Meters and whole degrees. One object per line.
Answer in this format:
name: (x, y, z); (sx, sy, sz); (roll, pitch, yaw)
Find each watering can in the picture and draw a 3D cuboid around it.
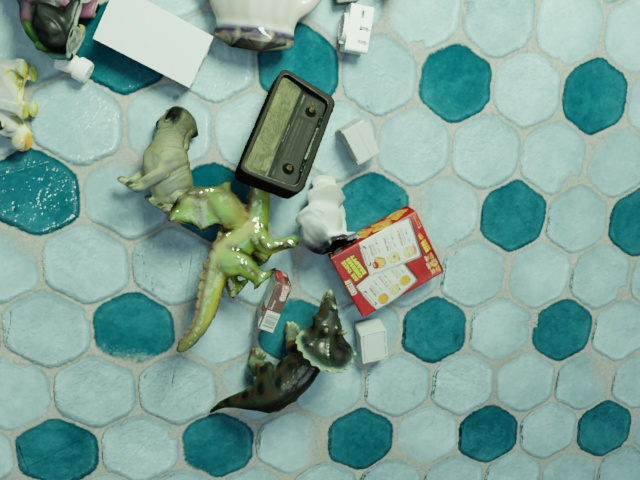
watering can: (-0.157, -0.476, 0.963); (0.347, 0.222, 0.105); (5, 13, -7)

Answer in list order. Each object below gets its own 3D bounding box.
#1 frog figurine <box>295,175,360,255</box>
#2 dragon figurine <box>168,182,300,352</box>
frog figurine: (0.003, -0.055, 1.090); (0.138, 0.161, 0.120); (-12, -20, -43)
dragon figurine: (-0.200, 0.002, 1.023); (0.415, 0.240, 0.122); (-48, 23, -19)
